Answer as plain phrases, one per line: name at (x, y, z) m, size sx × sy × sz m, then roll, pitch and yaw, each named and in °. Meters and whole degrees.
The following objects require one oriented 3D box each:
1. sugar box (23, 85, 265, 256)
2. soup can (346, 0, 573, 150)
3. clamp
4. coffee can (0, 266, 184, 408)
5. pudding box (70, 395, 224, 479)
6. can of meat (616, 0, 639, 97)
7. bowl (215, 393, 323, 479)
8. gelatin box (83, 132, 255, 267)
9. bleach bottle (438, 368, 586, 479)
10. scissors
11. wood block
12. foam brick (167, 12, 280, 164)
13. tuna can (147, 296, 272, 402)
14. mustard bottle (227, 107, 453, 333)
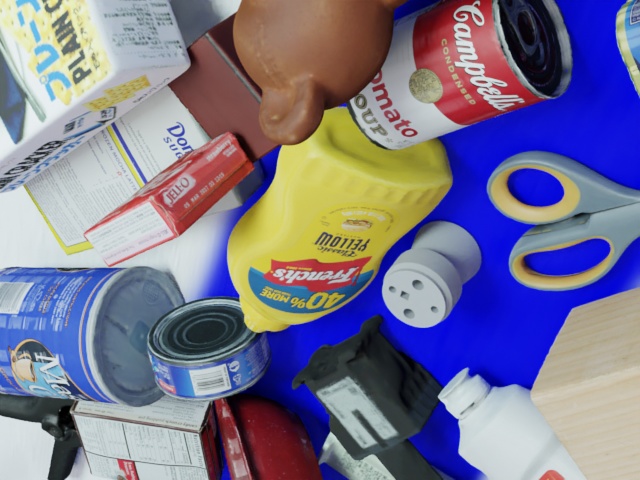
sugar box at (-0.128, -0.052, 0.728) m, size 0.177 × 0.048 × 0.093 m, roll -14°, pitch 113°, yaw 35°
soup can at (0.069, -0.091, 0.556) m, size 0.102 × 0.068 × 0.068 m, roll -16°, pitch 112°, yaw 40°
clamp at (-0.226, 0.166, 0.953) m, size 0.172 × 0.039 × 0.120 m, roll -14°, pitch 126°, yaw 36°
coffee can at (-0.186, 0.071, 0.813) m, size 0.141 × 0.102 × 0.103 m, roll -1°, pitch 121°, yaw 34°
pudding box at (-0.138, 0.161, 0.869) m, size 0.113 × 0.039 × 0.090 m, roll 6°, pitch 133°, yaw 10°
can of meat at (0.196, -0.079, 0.490) m, size 0.084 × 0.057 × 0.102 m, roll -13°, pitch 113°, yaw 41°
bowl at (-0.032, 0.180, 0.791) m, size 0.162 × 0.055 × 0.162 m, roll 166°, pitch 90°, yaw -78°
gelatin box at (-0.090, -0.024, 0.634) m, size 0.089 × 0.073 × 0.030 m, roll -22°, pitch 109°, yaw 50°
bleach bottle at (0.172, 0.183, 0.691) m, size 0.251 × 0.068 × 0.103 m, roll 44°, pitch 134°, yaw 1°
scissors at (0.172, -0.030, 0.568) m, size 0.096 × 0.016 × 0.202 m, roll 50°, pitch 133°, yaw -8°
wood block at (0.227, 0.064, 0.550) m, size 0.207 × 0.090 × 0.091 m, roll -25°, pitch 106°, yaw 41°
foam brick at (-0.044, -0.091, 0.640) m, size 0.078 × 0.052 × 0.051 m, roll 51°, pitch 133°, yaw -7°
tuna can at (-0.079, 0.076, 0.759) m, size 0.086 × 0.086 × 0.034 m, roll 8°, pitch 123°, yaw 29°
mustard bottle at (-0.004, 0.001, 0.661) m, size 0.096 × 0.058 × 0.192 m, roll 8°, pitch 142°, yaw -25°
